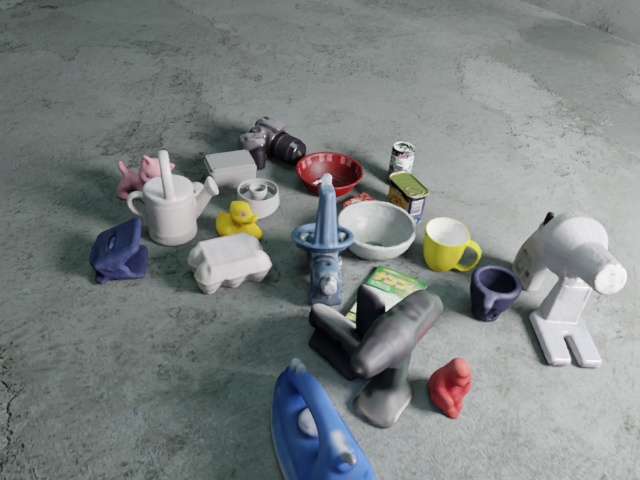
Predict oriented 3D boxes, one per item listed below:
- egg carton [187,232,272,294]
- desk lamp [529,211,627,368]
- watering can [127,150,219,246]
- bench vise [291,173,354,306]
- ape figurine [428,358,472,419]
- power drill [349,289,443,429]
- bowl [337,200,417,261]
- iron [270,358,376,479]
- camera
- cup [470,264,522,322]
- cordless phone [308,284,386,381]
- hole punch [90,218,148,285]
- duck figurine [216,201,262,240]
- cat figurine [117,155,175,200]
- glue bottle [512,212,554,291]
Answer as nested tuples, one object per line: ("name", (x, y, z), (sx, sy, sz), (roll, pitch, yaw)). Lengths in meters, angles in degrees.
("egg carton", (-0.176, 0.043, 1.108), (0.151, 0.069, 0.107), (-14, 43, -23))
("desk lamp", (0.460, 0.083, 1.023), (0.118, 0.214, 0.203), (2, 39, -4))
("watering can", (-0.298, -0.094, 1.161), (0.173, 0.194, 0.100), (-21, 46, -29))
("bench vise", (0.021, 0.002, 1.064), (0.122, 0.220, 0.207), (-12, 42, -20))
("ape figurine", (0.213, 0.226, 0.915), (0.078, 0.092, 0.076), (-15, 44, -24))
("power drill", (0.107, 0.183, 0.862), (0.075, 0.208, 0.230), (26, 43, 23))
("bowl", (0.116, -0.008, 1.201), (0.167, 0.075, 0.167), (4, 39, -3))
("iron", (-0.010, 0.254, 0.814), (0.119, 0.141, 0.257), (-13, 43, -22))
("camera", (-0.113, -0.241, 1.437), (0.136, 0.101, 0.143), (27, 44, 24))
("cup", (0.313, 0.115, 1.060), (0.091, 0.095, 0.118), (20, 42, 18))
("cordless phone", (0.052, 0.125, 0.945), (0.147, 0.185, 0.094), (32, 46, 29))
("hole punch", (-0.386, 0.018, 1.095), (0.101, 0.091, 0.108), (-4, 40, -11))
("duck figurine", (-0.171, -0.045, 1.202), (0.104, 0.086, 0.078), (22, 42, 19))
("cat figurine", (-0.389, -0.145, 1.272), (0.127, 0.118, 0.067), (11, 40, 7))
("glue bottle", (0.430, 0.017, 1.132), (0.037, 0.173, 0.078), (-3, 40, -10))
